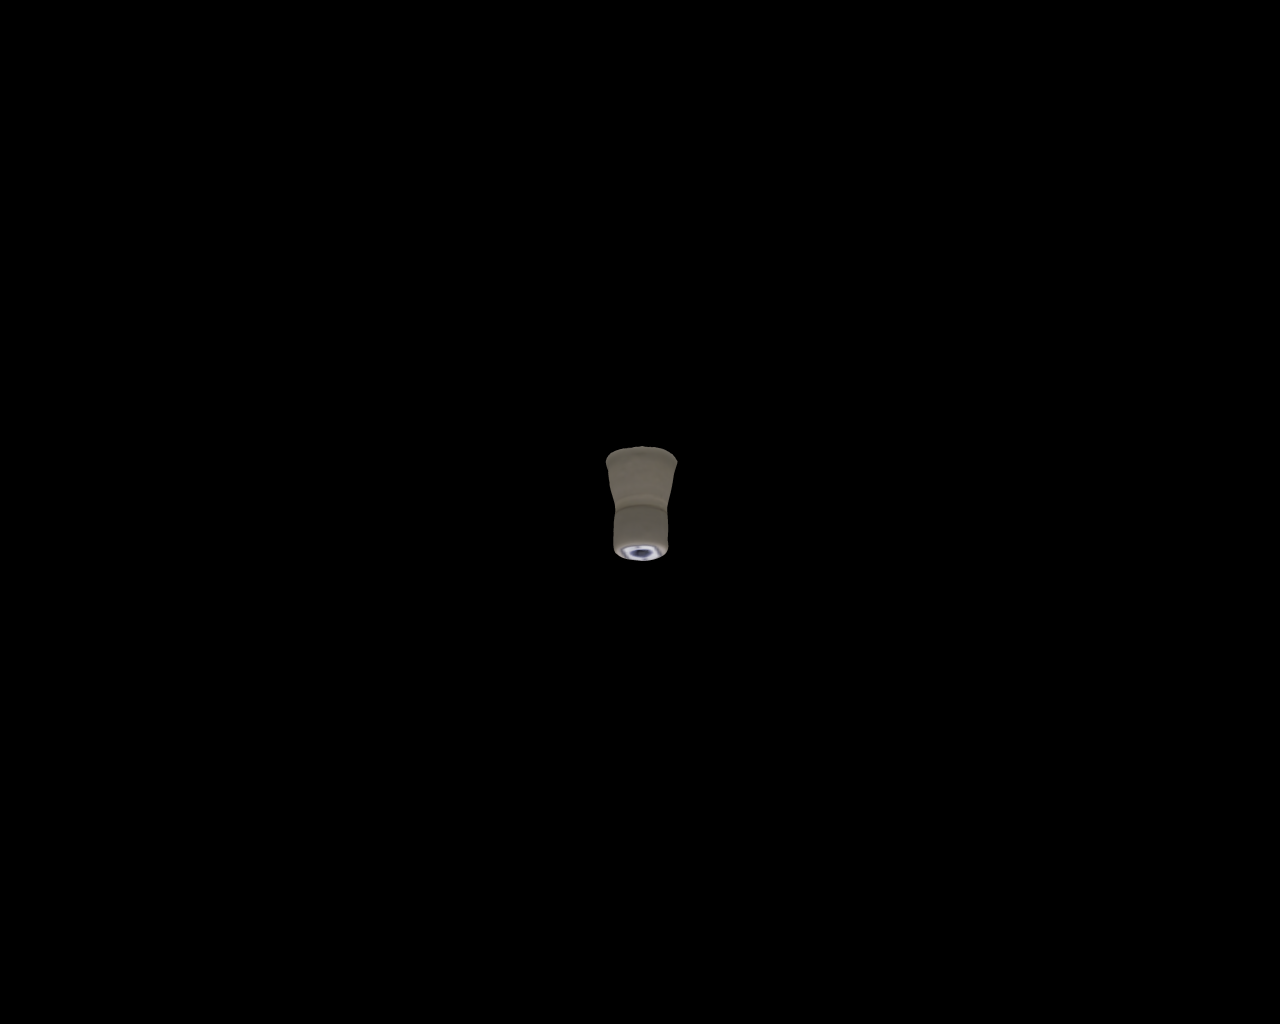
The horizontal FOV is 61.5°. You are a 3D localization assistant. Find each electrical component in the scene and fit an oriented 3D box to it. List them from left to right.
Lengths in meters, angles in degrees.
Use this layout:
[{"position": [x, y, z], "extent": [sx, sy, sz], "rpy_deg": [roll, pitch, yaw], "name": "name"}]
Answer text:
[{"position": [0.001, -0.003, 0.650], "extent": [0.044, 0.065, 0.044], "rpy_deg": [0, -22, 0], "name": "electrical component"}]
